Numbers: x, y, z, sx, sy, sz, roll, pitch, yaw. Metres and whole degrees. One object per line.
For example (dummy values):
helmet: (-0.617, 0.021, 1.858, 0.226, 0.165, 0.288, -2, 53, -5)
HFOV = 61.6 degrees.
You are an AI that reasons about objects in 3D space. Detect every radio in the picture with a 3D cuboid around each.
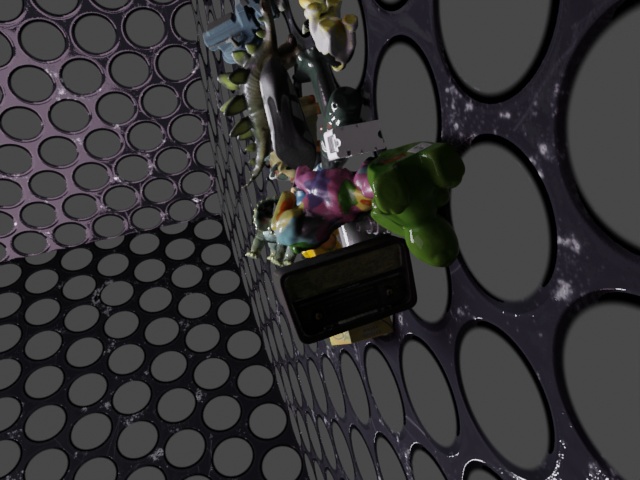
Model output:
radio: (0.046, 0.082, 0.924, 0.073, 0.230, 0.131, -151, 46, -75)

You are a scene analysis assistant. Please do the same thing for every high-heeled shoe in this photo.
high-heeled shoe: (-0.067, -0.258, 1.141, 0.248, 0.086, 0.145, 67, -169, -57)

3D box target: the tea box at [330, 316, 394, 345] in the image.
tea box: (0.079, 0.178, 1.139, 0.169, 0.098, 0.068, 135, 121, -75)

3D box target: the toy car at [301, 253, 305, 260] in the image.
toy car: (-0.008, 0.052, 1.424, 0.201, 0.056, 0.073, 128, 133, -69)

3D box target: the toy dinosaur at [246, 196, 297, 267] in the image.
toy dinosaur: (-0.115, -0.022, 1.605, 0.404, 0.131, 0.192, 14, -85, -83)

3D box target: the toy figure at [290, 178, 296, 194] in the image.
toy figure: (-0.046, -0.140, 1.362, 0.064, 0.058, 0.154, 55, -151, -62)

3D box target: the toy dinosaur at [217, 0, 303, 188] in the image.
toy dinosaur: (-0.138, -0.328, 1.284, 0.105, 0.199, 0.470, -117, 21, -49)

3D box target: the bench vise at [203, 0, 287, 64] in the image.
bench vise: (-0.152, -0.489, 1.310, 0.240, 0.224, 0.129, 48, -163, -49)

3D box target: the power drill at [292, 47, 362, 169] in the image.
power drill: (0.010, -0.252, 1.047, 0.232, 0.086, 0.207, 115, 143, -68)

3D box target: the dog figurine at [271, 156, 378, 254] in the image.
dog figurine: (0.039, -0.056, 0.908, 0.219, 0.191, 0.108, 11, 159, 46)

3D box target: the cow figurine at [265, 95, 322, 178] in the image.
cow figurine: (-0.061, -0.227, 1.231, 0.086, 0.127, 0.194, -116, 21, -47)

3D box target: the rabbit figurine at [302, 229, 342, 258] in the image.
rabbit figurine: (-0.002, -0.004, 1.159, 0.162, 0.122, 0.173, 52, 174, -1)

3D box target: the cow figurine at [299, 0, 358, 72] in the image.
cow figurine: (0.012, -0.375, 0.957, 0.098, 0.068, 0.167, 84, 165, -47)

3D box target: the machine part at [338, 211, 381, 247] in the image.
machine part: (0.082, 0.016, 1.019, 0.079, 0.079, 0.243, 161, 94, -75)

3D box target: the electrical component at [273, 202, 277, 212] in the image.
electrical component: (-0.056, -0.061, 1.382, 0.058, 0.115, 0.134, 110, 145, -56)

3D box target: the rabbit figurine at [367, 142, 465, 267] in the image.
rabbit figurine: (0.127, -0.038, 0.747, 0.170, 0.121, 0.159, 65, 167, -17)

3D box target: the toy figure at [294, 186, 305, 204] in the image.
toy figure: (-0.008, -0.053, 1.284, 0.089, 0.082, 0.180, -64, -46, -84)
